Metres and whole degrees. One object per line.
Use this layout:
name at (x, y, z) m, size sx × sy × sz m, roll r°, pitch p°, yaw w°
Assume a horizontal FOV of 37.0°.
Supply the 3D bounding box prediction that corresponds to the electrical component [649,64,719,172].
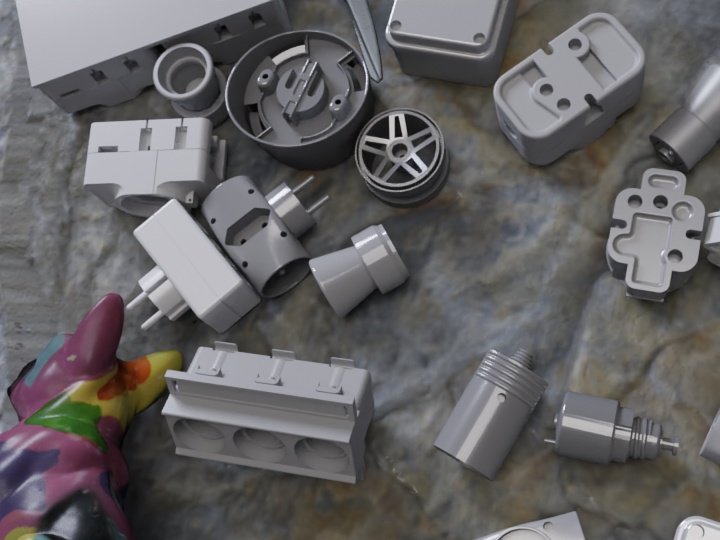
electrical component at (0.223, -0.096, 0.704) m, size 0.065 × 0.044 × 0.044 m, roll -45°, pitch 70°, yaw 2°

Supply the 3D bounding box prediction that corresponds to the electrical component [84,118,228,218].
electrical component at (-0.146, -0.072, 0.770) m, size 0.089 × 0.050 × 0.055 m, roll -1°, pitch 73°, yaw 12°

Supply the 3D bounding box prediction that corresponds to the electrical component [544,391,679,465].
electrical component at (0.155, 0.100, 0.659) m, size 0.078 × 0.040 × 0.040 m, roll 10°, pitch 76°, yaw 15°

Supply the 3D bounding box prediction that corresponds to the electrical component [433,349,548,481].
electrical component at (0.085, 0.086, 0.677) m, size 0.043 × 0.043 × 0.081 m, roll 29°, pitch 81°, yaw 19°

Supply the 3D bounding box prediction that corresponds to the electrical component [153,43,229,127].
electrical component at (-0.119, -0.132, 0.780) m, size 0.045 × 0.055 × 0.045 m, roll -3°, pitch 73°, yaw 11°

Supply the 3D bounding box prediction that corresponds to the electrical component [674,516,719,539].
electrical component at (0.205, 0.204, 0.608) m, size 0.078 × 0.057 × 0.113 m, roll 17°, pitch 78°, yaw 16°

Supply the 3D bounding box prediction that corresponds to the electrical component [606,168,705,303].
electrical component at (0.185, -0.017, 0.679) m, size 0.058 × 0.057 × 0.078 m, roll 9°, pitch 76°, yaw 15°

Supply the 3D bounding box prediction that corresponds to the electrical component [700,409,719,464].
electrical component at (0.255, 0.091, 0.638) m, size 0.077 × 0.044 × 0.079 m, roll 25°, pitch 80°, yaw 18°

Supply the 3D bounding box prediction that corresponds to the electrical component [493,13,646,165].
electrical component at (0.140, -0.117, 0.717) m, size 0.095 × 0.059 × 0.053 m, roll -35°, pitch 70°, yaw 0°

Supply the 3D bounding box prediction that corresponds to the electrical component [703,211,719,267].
electrical component at (0.253, -0.027, 0.663) m, size 0.078 × 0.058 × 0.057 m, roll 25°, pitch 75°, yaw -22°

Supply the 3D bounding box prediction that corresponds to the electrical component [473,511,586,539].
electrical component at (0.104, 0.193, 0.640) m, size 0.077 × 0.044 × 0.079 m, roll -18°, pitch 71°, yaw 7°

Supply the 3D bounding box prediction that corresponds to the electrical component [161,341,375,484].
electrical component at (-0.056, 0.090, 0.692) m, size 0.121 × 0.078 × 0.063 m, roll 7°, pitch 46°, yaw 14°

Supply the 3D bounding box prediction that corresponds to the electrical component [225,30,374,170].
electrical component at (-0.039, -0.120, 0.754) m, size 0.099 × 0.064 × 0.099 m, roll -3°, pitch 73°, yaw 12°

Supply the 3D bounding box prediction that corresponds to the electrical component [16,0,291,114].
electrical component at (-0.155, -0.199, 0.805) m, size 0.186 × 0.060 × 0.105 m, roll -18°, pitch 71°, yaw 7°

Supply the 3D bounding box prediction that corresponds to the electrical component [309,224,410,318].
electrical component at (0.000, 0.000, 0.720) m, size 0.055 × 0.045 × 0.045 m, roll -29°, pitch 70°, yaw 2°

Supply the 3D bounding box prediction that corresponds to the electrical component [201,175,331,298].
electrical component at (-0.057, -0.034, 0.743) m, size 0.079 × 0.043 × 0.077 m, roll -38°, pitch 70°, yaw 0°

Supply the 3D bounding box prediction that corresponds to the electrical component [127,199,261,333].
electrical component at (-0.127, 0.010, 0.743) m, size 0.076 × 0.047 × 0.083 m, roll -40°, pitch 70°, yaw -2°

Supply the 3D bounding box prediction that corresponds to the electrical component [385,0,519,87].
electrical component at (0.070, -0.195, 0.757) m, size 0.078 × 0.057 × 0.113 m, roll 12°, pitch 77°, yaw 15°
